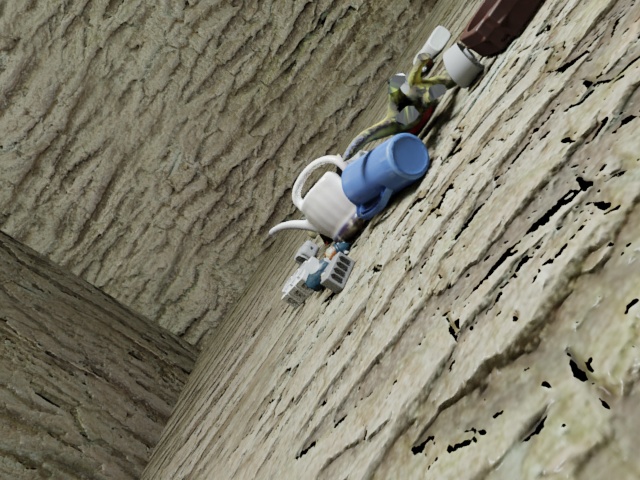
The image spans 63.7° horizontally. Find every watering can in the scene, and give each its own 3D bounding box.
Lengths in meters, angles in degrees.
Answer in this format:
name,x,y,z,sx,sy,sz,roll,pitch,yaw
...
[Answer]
name,x,y,z,sx,sy,sz,roll,pitch,yaw
watering can,0.004,-0.072,1.426,0.341,0.225,0.105,-53,-11,34

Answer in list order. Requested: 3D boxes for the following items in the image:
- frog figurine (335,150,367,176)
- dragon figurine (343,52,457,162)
name,x,y,z,sx,sy,sz,roll,pitch,yaw
frog figurine,0.134,-0.224,1.666,0.160,0.136,0.123,-10,15,-22
dragon figurine,0.216,-0.309,1.287,0.410,0.123,0.240,-41,-15,0
